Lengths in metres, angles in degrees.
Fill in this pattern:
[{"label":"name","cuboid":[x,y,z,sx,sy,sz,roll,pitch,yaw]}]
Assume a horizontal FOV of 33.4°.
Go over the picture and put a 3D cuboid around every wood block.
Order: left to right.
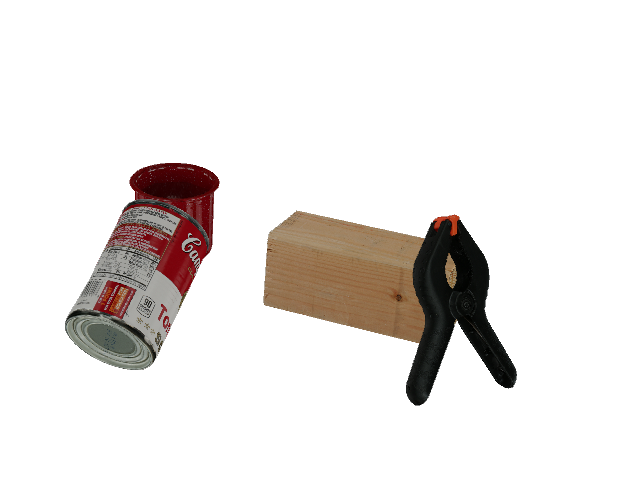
[{"label":"wood block","cuboid":[0.050,0.041,1.186,0.206,0.091,0.090,13,24,18]}]

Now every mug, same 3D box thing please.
[{"label":"mug","cuboid":[-0.157,-0.032,1.139,0.093,0.081,0.117,-3,29,-13]}]

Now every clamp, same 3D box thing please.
[{"label":"clamp","cuboid":[0.114,0.066,0.964,0.120,0.171,0.039,-15,1,-37]}]

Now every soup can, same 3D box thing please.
[{"label":"soup can","cuboid":[-0.128,0.030,0.749,0.068,0.102,0.068,15,-35,10]}]
